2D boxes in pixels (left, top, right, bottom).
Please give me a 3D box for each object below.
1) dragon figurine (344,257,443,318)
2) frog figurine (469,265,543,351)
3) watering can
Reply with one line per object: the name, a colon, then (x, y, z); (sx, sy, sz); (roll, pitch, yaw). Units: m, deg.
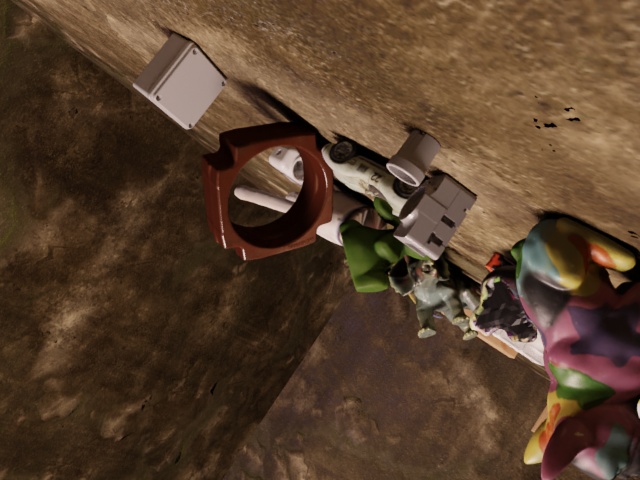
dragon figurine: (0.166, 0.034, 1.365); (0.406, 0.121, 0.248); (42, 20, -23)
frog figurine: (0.309, 0.098, 0.738); (0.159, 0.125, 0.135); (6, -24, -32)
watering can: (0.003, -0.055, 1.094); (0.227, 0.103, 0.348); (29, 18, 37)
